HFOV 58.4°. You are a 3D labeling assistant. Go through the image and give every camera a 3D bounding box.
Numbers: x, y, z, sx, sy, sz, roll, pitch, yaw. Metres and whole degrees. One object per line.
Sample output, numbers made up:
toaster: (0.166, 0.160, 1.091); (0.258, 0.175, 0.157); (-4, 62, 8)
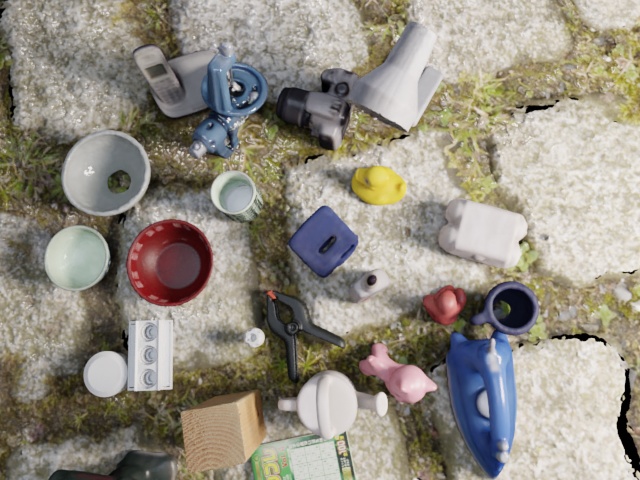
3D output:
camera: (-0.007, -0.261, 1.082); (0.136, 0.101, 0.143); (17, 82, 6)

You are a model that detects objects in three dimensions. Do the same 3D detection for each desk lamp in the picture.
desk lamp: (0.141, -0.278, 1.020); (0.118, 0.213, 0.203); (29, 83, 7)

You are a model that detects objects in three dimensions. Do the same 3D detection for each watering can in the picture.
watering can: (0.020, 0.269, 0.945); (0.173, 0.194, 0.101); (-24, 80, -1)

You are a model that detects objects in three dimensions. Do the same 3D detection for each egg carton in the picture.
egg carton: (0.295, -0.011, 1.041); (0.150, 0.069, 0.107); (15, 82, 5)

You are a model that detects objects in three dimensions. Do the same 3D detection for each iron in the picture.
iron: (0.288, 0.280, 0.957); (0.118, 0.141, 0.258); (-6, 80, 2)

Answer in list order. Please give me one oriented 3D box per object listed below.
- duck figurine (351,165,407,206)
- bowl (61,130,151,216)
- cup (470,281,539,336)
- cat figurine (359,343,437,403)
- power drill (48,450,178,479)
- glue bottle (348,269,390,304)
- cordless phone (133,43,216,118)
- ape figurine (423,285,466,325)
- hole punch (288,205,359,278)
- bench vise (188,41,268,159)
duck figurine: (0.110, -0.108, 1.058); (0.104, 0.086, 0.077); (15, 82, 5)
bowl: (-0.395, -0.120, 1.091); (0.167, 0.075, 0.167); (0, 81, 3)
cup: (0.313, 0.126, 1.005); (0.117, 0.095, 0.091); (-19, 80, 0)
cat figurine: (0.132, 0.234, 0.984); (0.127, 0.118, 0.067); (33, 84, 8)
power drill: (-0.308, 0.404, 0.932); (0.229, 0.208, 0.076); (3, 81, 4)
glue bottle: (0.086, 0.076, 0.985); (0.078, 0.173, 0.037); (-33, 80, -3)
cordless phone: (-0.255, -0.312, 1.060); (0.147, 0.185, 0.094); (-22, 80, -1)
ape figurine: (0.222, 0.112, 1.013); (0.077, 0.092, 0.076); (6, 81, 4)
hole punch: (0.010, 0.004, 1.042); (0.101, 0.091, 0.109); (43, 85, 9)
bench vise: (-0.166, -0.244, 1.026); (0.121, 0.220, 0.207); (12, 81, 5)
